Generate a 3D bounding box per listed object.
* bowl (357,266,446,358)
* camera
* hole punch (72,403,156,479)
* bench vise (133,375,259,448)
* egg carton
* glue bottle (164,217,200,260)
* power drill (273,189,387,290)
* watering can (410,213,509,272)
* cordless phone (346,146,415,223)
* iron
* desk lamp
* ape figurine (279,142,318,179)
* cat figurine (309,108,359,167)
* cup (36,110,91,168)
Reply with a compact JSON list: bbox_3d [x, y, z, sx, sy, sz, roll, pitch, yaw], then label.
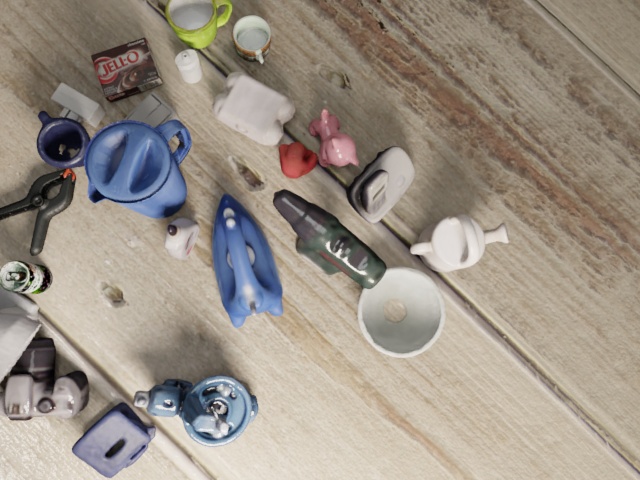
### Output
[{"bbox_3d":[0.149,0.136,1.086,0.167,0.074,0.167,1,84,-4],"label":"bowl"},{"bbox_3d":[-0.493,0.243,1.010,0.143,0.100,0.137,1,84,-4],"label":"camera"},{"bbox_3d":[-0.361,0.357,1.013,0.109,0.091,0.101,-44,89,-7],"label":"hole punch"},{"bbox_3d":[-0.212,0.299,0.967,0.207,0.219,0.121,-8,84,-5],"label":"bench vise"},{"bbox_3d":[-0.129,-0.253,1.109,0.150,0.069,0.107,27,82,-1],"label":"egg carton"},{"bbox_3d":[-0.252,-0.008,1.020,0.037,0.173,0.078,18,83,-2],"label":"glue bottle"},{"bbox_3d":[0.009,0.004,1.022,0.229,0.208,0.076,36,82,0],"label":"power drill"},{"bbox_3d":[0.257,0.000,1.049,0.173,0.194,0.101,-32,87,-7],"label":"watering can"},{"bbox_3d":[0.121,-0.113,1.055,0.094,0.185,0.148,39,82,1],"label":"cordless phone"},{"bbox_3d":[-0.146,0.025,1.041,0.118,0.141,0.258,-16,85,-6],"label":"iron"},{"bbox_3d":[-0.559,0.146,0.959,0.203,0.213,0.118,32,82,0],"label":"desk lamp"},{"bbox_3d":[-0.045,-0.160,1.094,0.078,0.092,0.076,37,82,0],"label":"ape figurine"},{"bbox_3d":[0.027,-0.190,1.090,0.067,0.117,0.128,-19,86,-6],"label":"cat figurine"},{"bbox_3d":[-0.469,-0.180,1.061,0.092,0.095,0.118,-38,88,-7],"label":"cup"}]
